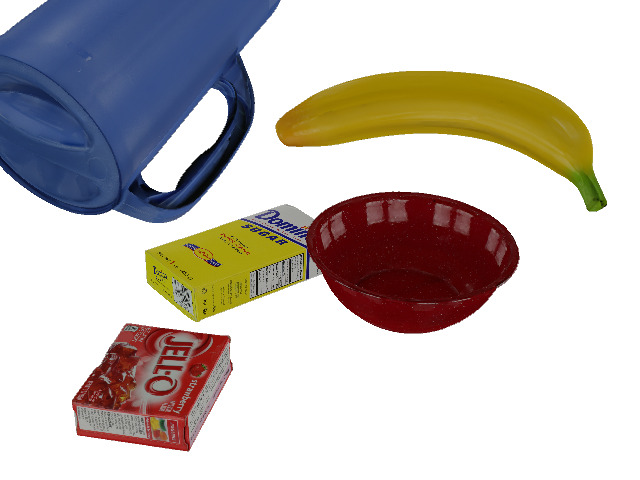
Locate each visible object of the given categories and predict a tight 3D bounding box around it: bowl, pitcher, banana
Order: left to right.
[{"bbox_3d":[-0.121,-0.134,0.761,0.145,0.149,0.242,13,49,31],"label":"pitcher"},{"bbox_3d":[0.068,0.023,0.821,0.162,0.055,0.162,2,31,-1],"label":"bowl"},{"bbox_3d":[0.075,-0.070,0.630,0.198,0.069,0.037,12,-35,12],"label":"banana"}]

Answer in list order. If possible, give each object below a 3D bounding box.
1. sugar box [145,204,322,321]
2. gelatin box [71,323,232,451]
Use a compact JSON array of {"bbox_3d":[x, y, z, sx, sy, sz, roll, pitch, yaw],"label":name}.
[{"bbox_3d":[-0.076,0.018,1.068,0.175,0.048,0.093,-23,38,-32],"label":"sugar box"},{"bbox_3d":[-0.102,0.089,0.665,0.073,0.030,0.089,6,30,13],"label":"gelatin box"}]
